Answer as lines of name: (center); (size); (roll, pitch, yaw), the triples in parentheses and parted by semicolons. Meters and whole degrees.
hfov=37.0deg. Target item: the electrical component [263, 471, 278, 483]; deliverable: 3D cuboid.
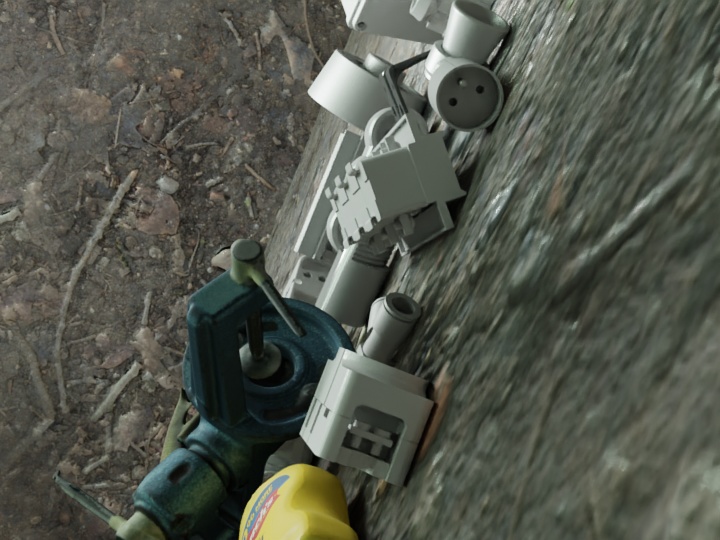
electrical component: (-0.071, 0.186, 0.821); (0.066, 0.048, 0.055); (-76, 4, -46)

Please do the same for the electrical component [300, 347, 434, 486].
electrical component: (0.003, 0.078, 0.593); (0.089, 0.050, 0.055); (173, 118, -81)

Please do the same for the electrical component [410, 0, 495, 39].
electrical component: (0.078, -0.228, 0.900); (0.078, 0.057, 0.058); (128, 163, -63)

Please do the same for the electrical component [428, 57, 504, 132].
electrical component: (0.068, -0.119, 0.719); (0.081, 0.043, 0.043); (-99, 32, -75)

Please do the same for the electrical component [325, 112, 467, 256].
electrical component: (0.020, -0.051, 0.738); (0.121, 0.063, 0.078); (147, 104, -77)

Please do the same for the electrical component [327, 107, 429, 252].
electrical component: (0.013, -0.076, 0.943); (0.073, 0.052, 0.138); (-130, 62, -82)

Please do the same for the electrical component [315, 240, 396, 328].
electrical component: (0.000, 0.000, 0.853); (0.043, 0.043, 0.081); (-97, 30, -74)

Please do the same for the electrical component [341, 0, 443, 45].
electrical component: (0.051, -0.262, 0.957); (0.108, 0.109, 0.056); (119, 146, -42)

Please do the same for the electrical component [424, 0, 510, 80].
electrical component: (0.076, -0.158, 0.770); (0.045, 0.045, 0.055); (-81, 15, -59)

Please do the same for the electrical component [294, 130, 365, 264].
electrical component: (-0.010, -0.062, 1.014); (0.079, 0.063, 0.121); (-159, 91, -82)

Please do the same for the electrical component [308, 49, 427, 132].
electrical component: (0.012, -0.169, 1.018); (0.060, 0.108, 0.108); (-60, 10, 15)

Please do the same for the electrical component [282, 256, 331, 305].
electrical component: (-0.050, 0.040, 1.041); (0.095, 0.054, 0.059); (-78, 13, -52)

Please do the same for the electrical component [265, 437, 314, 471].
electrical component: (-0.074, 0.134, 0.856); (0.080, 0.080, 0.051); (124, 161, -56)
